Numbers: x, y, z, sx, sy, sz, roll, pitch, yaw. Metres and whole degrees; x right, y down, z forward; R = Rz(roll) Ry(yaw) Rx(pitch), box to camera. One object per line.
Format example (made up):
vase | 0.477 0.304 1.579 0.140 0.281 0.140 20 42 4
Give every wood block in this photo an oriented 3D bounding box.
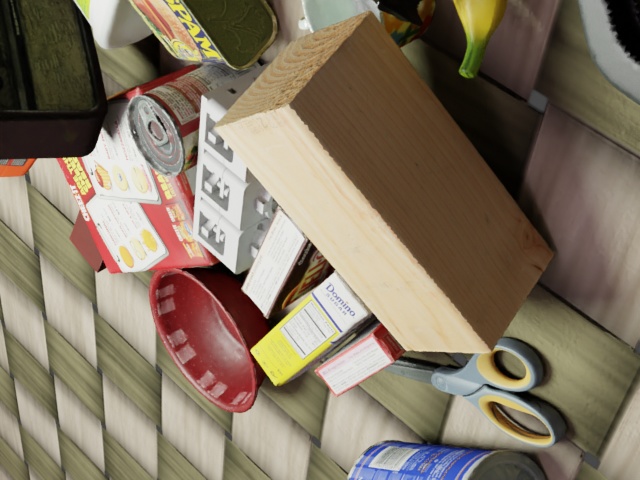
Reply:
wood block | 0.044 -0.030 0.681 0.206 0.090 0.090 49 152 -22

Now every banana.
banana | 0.050 -0.188 0.628 0.198 0.069 0.037 52 -176 18

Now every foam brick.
foam brick | -0.224 -0.012 1.129 0.053 0.051 0.078 51 146 9

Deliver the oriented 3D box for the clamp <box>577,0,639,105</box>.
clamp | 0.194 -0.077 0.552 0.210 0.036 0.165 52 147 11

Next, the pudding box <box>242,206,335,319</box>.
pudding box | -0.005 0.001 0.819 0.039 0.089 0.114 45 142 17

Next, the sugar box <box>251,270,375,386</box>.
sugar box | 0.018 0.050 0.830 0.048 0.093 0.176 51 145 7

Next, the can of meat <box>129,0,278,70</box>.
can of meat | -0.094 -0.180 0.802 0.084 0.057 0.102 16 151 49

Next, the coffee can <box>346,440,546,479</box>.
coffee can | 0.100 0.215 0.848 0.141 0.102 0.103 -9 109 54

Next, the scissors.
scissors | 0.103 0.096 0.827 0.202 0.016 0.096 25 133 39

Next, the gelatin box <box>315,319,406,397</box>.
gelatin box | 0.047 0.080 0.826 0.030 0.073 0.089 51 140 2

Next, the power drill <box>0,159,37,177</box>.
power drill | -0.319 -0.162 1.063 0.185 0.057 0.187 -34 62 59

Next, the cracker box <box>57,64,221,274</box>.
cracker box | -0.158 -0.058 0.988 0.214 0.072 0.164 -6 109 55

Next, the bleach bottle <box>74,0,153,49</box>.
bleach bottle | -0.220 -0.285 0.895 0.251 0.068 0.103 52 146 14

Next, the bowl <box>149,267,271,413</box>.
bowl | -0.097 0.086 1.039 0.162 0.055 0.162 32 139 33

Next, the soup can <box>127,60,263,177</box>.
soup can | -0.091 -0.101 0.839 0.069 0.102 0.068 32 139 33
